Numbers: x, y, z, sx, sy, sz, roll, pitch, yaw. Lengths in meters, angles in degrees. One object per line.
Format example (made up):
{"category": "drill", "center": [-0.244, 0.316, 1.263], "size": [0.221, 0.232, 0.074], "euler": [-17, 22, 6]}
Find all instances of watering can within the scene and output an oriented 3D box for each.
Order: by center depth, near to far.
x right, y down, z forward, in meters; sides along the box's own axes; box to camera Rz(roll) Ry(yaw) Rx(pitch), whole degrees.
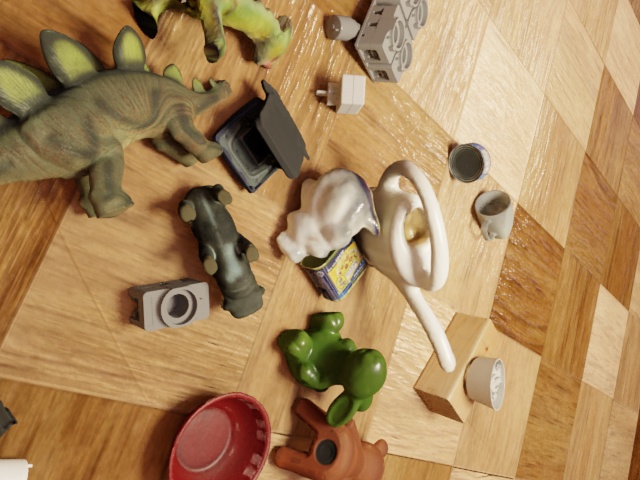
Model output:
{"category": "watering can", "center": [0.141, 0.035, 0.870], "size": [0.104, 0.344, 0.226], "euler": [-15, 15, -21]}

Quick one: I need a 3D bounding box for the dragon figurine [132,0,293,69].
{"category": "dragon figurine", "center": [-0.139, -0.381, 0.640], "size": [0.123, 0.401, 0.247], "euler": [16, 54, 35]}

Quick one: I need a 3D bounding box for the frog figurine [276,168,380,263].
{"category": "frog figurine", "center": [0.002, -0.041, 0.811], "size": [0.160, 0.140, 0.120], "euler": [-19, -30, -13]}
